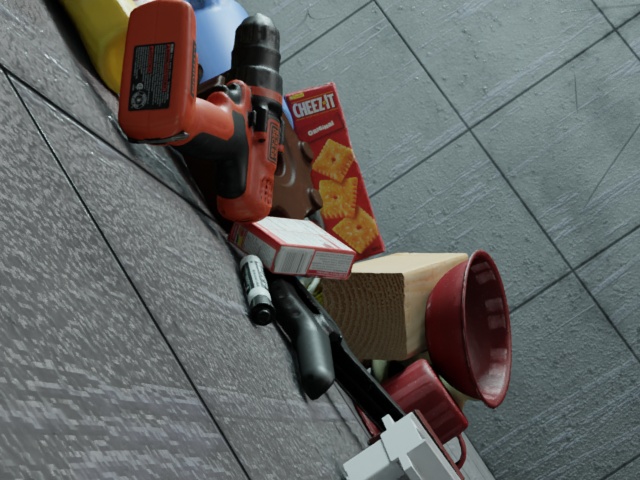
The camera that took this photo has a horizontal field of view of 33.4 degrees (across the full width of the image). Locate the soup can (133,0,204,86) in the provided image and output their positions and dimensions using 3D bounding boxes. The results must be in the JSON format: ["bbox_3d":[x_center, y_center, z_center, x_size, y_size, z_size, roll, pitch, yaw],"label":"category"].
[{"bbox_3d":[-0.157,-0.172,0.943,0.102,0.068,0.068,56,3,16],"label":"soup can"}]

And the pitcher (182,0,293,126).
[{"bbox_3d":[-0.115,-0.178,1.295,0.149,0.145,0.243,37,18,-40],"label":"pitcher"}]

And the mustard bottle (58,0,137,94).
[{"bbox_3d":[-0.194,-0.211,0.870,0.192,0.058,0.096,56,-3,21],"label":"mustard bottle"}]

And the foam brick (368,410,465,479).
[{"bbox_3d":[0.088,0.198,0.962,0.078,0.053,0.051,57,2,14],"label":"foam brick"}]

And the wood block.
[{"bbox_3d":[0.087,0.067,1.147,0.205,0.091,0.090,-10,98,-64],"label":"wood block"}]

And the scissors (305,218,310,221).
[{"bbox_3d":[-0.008,0.001,1.200,0.202,0.016,0.096,53,17,6],"label":"scissors"}]

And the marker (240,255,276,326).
[{"bbox_3d":[-0.049,0.039,0.831,0.020,0.020,0.121,55,3,-19],"label":"marker"}]

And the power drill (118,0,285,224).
[{"bbox_3d":[-0.083,-0.120,0.849,0.187,0.057,0.184,28,61,-63],"label":"power drill"}]

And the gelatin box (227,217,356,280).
[{"bbox_3d":[-0.024,0.006,0.932,0.089,0.030,0.073,7,19,-41],"label":"gelatin box"}]

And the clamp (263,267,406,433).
[{"bbox_3d":[0.005,0.091,0.901,0.164,0.036,0.210,43,8,-41],"label":"clamp"}]

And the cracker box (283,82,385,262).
[{"bbox_3d":[0.009,-0.079,1.337,0.164,0.072,0.214,-173,-113,-82],"label":"cracker box"}]

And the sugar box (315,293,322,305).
[{"bbox_3d":[-0.005,0.046,1.248,0.176,0.048,0.093,53,4,15],"label":"sugar box"}]

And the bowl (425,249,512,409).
[{"bbox_3d":[0.148,0.092,1.094,0.162,0.055,0.162,25,61,-61],"label":"bowl"}]

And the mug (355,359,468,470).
[{"bbox_3d":[0.097,0.180,1.041,0.117,0.081,0.093,56,3,14],"label":"mug"}]
